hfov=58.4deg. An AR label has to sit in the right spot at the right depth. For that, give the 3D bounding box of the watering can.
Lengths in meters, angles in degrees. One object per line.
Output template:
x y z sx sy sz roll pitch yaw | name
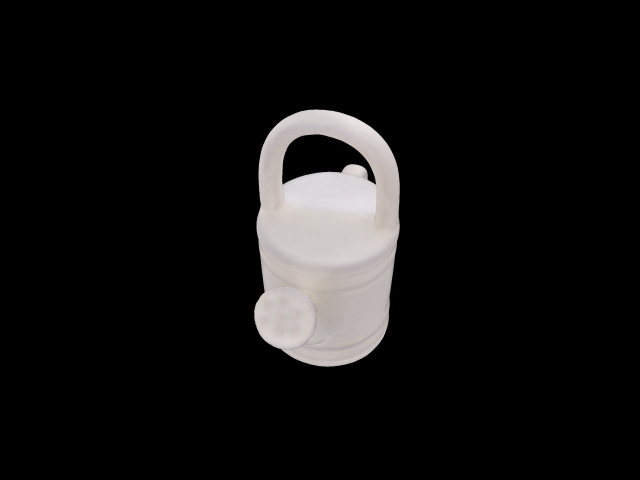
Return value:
0.006 0.002 0.400 0.101 0.194 0.172 -3 46 -3 | watering can
